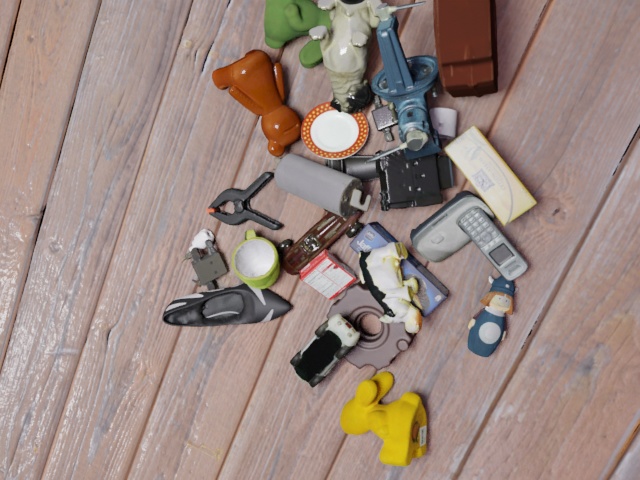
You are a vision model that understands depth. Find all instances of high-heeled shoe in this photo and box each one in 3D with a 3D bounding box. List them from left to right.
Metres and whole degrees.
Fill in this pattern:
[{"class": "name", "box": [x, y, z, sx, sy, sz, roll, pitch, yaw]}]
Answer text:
[{"class": "high-heeled shoe", "box": [-0.196, 0.144, 1.107, 0.249, 0.145, 0.086, -3, 96, 20]}]

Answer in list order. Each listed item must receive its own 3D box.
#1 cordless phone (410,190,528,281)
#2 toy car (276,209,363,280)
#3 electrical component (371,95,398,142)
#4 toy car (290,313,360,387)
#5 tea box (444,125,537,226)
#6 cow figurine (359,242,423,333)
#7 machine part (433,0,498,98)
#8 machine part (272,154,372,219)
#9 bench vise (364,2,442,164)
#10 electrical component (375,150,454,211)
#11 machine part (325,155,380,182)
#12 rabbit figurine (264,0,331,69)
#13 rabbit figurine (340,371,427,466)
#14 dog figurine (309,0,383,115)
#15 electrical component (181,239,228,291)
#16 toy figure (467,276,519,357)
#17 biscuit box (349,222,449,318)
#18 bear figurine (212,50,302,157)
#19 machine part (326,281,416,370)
[{"class": "cordless phone", "box": [0.269, 0.015, 0.972, 0.146, 0.089, 0.184, -41, 87, 18]}, {"class": "toy car", "box": [-0.002, -0.003, 1.076, 0.202, 0.053, 0.089, -42, 79, 19]}, {"class": "electrical component", "box": [0.133, -0.236, 1.018, 0.063, 0.021, 0.094, -17, 89, 19]}, {"class": "toy car", "box": [0.006, 0.219, 1.047, 0.073, 0.056, 0.201, 45, 131, 12]}, {"class": "tea box", "box": [0.298, -0.114, 0.938, 0.068, 0.098, 0.169, -38, 86, 19]}, {"class": "cow figurine", "box": [0.125, 0.091, 0.970, 0.098, 0.068, 0.167, -16, 88, 25]}, {"class": "machine part", "box": [0.241, -0.341, 0.875, 0.087, 0.201, 0.201, -3, 96, 21]}, {"class": "machine part", "box": [-0.003, -0.105, 1.025, 0.244, 0.079, 0.079, 27, 105, 32]}, {"class": "bench vise", "box": [0.135, -0.258, 0.879, 0.129, 0.224, 0.240, -4, 133, 27]}, {"class": "electrical component", "box": [0.173, -0.116, 0.980, 0.134, 0.058, 0.114, -10, 97, -4]}, {"class": "machine part", "box": [0.075, -0.141, 1.041, 0.139, 0.039, 0.084, 3, 92, 20]}, {"class": "rabbit figurine", "box": [-0.016, -0.405, 1.003, 0.170, 0.121, 0.159, 11, 103, 2]}, {"class": "rabbit figurine", "box": [0.112, 0.346, 1.048, 0.173, 0.122, 0.162, -4, 93, 38]}, {"class": "dog figurine", "box": [0.062, -0.344, 0.976, 0.121, 0.190, 0.172, 26, 73, 19]}, {"class": "electrical component", "box": [-0.248, 0.056, 1.156, 0.078, 0.045, 0.102, -35, 116, -16]}, {"class": "toy figure", "box": [0.319, 0.137, 0.983, 0.064, 0.058, 0.154, 14, 101, -23]}, {"class": "biscuit box", "box": [0.151, 0.053, 1.025, 0.203, 0.059, 0.063, 44, 107, 9]}, {"class": "bear figurine", "box": [-0.107, -0.270, 1.062, 0.120, 0.132, 0.195, -38, 117, -14]}, {"class": "machine part", "box": [0.099, 0.168, 1.059, 0.180, 0.056, 0.179, 2, 97, 20]}]
